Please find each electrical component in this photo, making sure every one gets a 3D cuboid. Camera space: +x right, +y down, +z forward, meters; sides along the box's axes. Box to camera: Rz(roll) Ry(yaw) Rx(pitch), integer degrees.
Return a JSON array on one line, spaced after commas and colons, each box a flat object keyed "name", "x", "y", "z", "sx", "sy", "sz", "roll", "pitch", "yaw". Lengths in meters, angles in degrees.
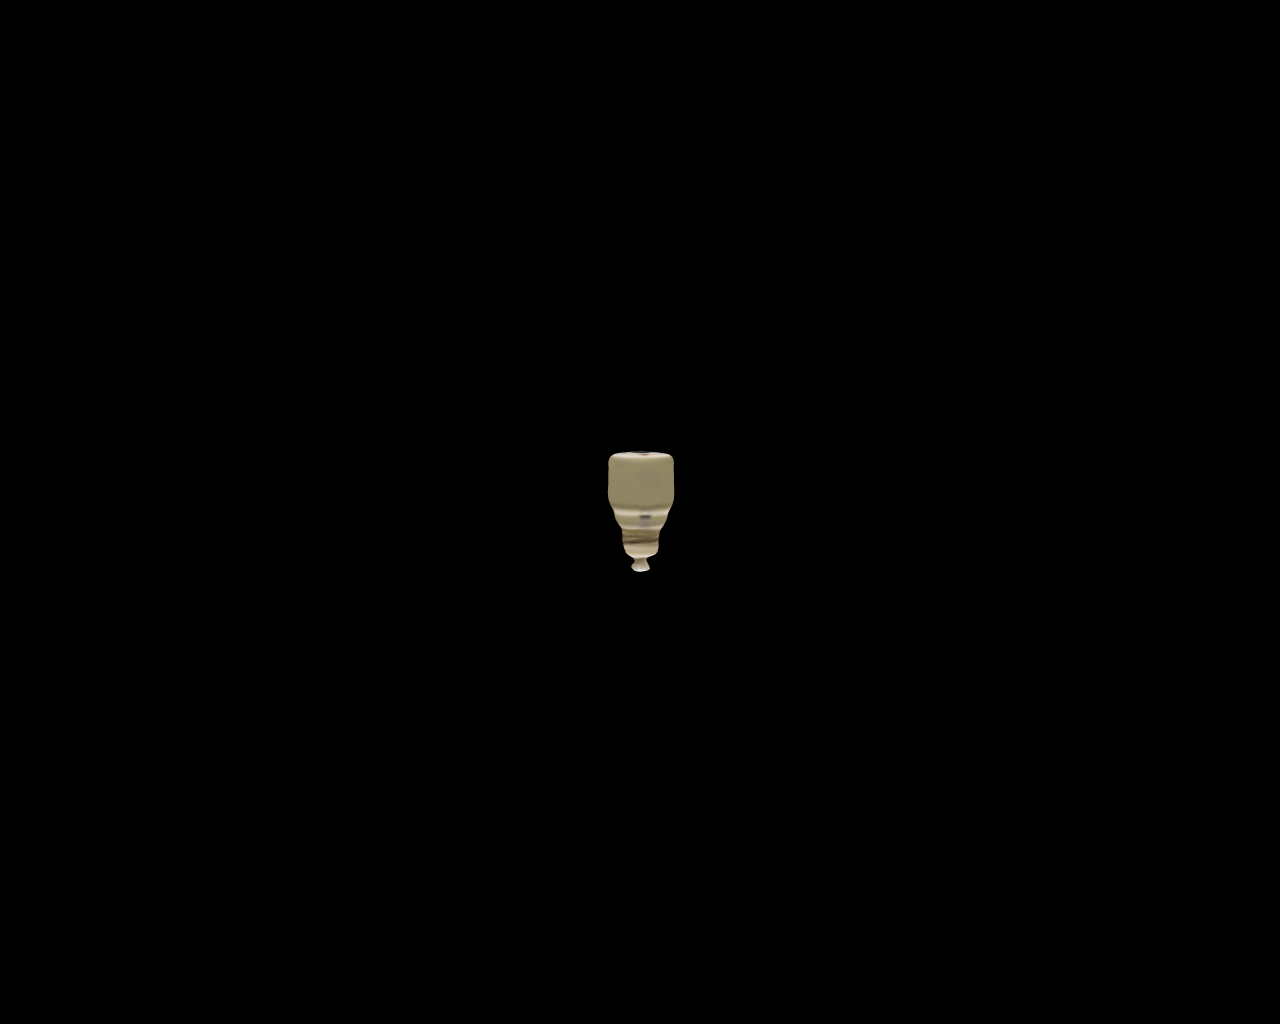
[{"name": "electrical component", "x": 0.001, "y": -0.003, "z": 0.650, "sx": 0.040, "sy": 0.078, "sz": 0.040, "roll": 0, "pitch": 8, "yaw": 0}]
